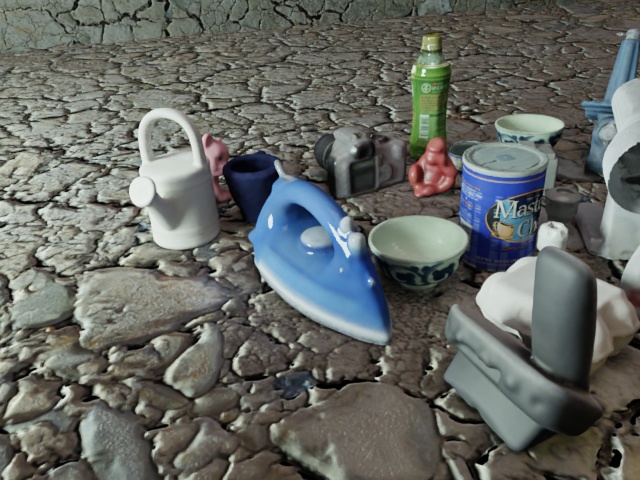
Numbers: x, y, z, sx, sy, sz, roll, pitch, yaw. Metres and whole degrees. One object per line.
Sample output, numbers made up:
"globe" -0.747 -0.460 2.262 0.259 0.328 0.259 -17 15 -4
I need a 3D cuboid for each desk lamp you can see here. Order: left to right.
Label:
"desk lamp" 0.396 -0.080 0.717 0.117 0.214 0.203 2 30 10

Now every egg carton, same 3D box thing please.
"egg carton" 0.245 0.075 0.603 0.107 0.069 0.149 -23 35 -31

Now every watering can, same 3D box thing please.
"watering can" -0.204 -0.089 0.814 0.101 0.194 0.172 -6 30 -4

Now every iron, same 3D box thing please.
"iron" 0.006 0.002 0.684 0.119 0.141 0.257 -19 33 -26

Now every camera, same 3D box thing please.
"camera" 0.059 -0.152 0.993 0.143 0.101 0.136 -17 32 -23

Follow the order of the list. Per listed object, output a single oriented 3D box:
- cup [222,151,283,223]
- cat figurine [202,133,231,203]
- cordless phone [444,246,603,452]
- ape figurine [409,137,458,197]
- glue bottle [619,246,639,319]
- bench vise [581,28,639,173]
"cup" -0.098 -0.081 0.891 0.091 0.095 0.117 0 30 5
"cat figurine" -0.194 -0.117 0.941 0.067 0.118 0.128 20 37 36
"cordless phone" 0.177 0.072 0.498 0.094 0.185 0.147 -19 33 -25
"ape figurine" 0.187 -0.123 0.937 0.077 0.092 0.076 14 34 28
"glue bottle" 0.368 0.010 0.600 0.077 0.173 0.037 21 38 36
"bench vise" 0.516 -0.231 0.965 0.121 0.220 0.207 3 30 12
